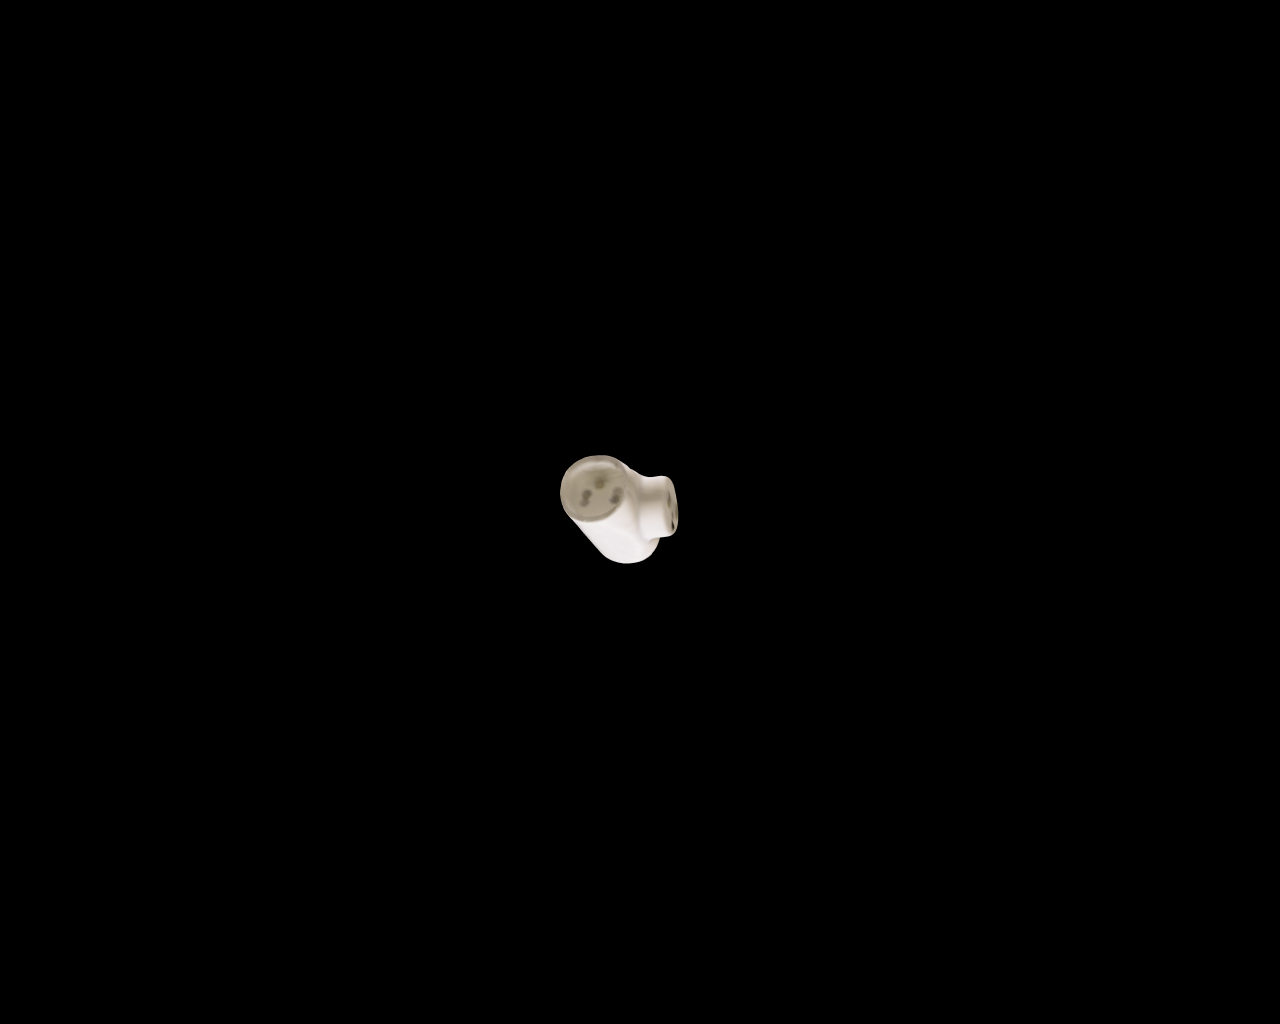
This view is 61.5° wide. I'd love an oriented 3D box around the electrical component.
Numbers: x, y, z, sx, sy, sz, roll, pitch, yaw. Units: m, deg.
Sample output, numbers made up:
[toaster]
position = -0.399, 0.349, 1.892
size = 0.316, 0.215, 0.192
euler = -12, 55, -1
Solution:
[electrical component]
position = 0.001, -0.003, 0.650
size = 0.079, 0.044, 0.077
euler = -6, -23, 14
